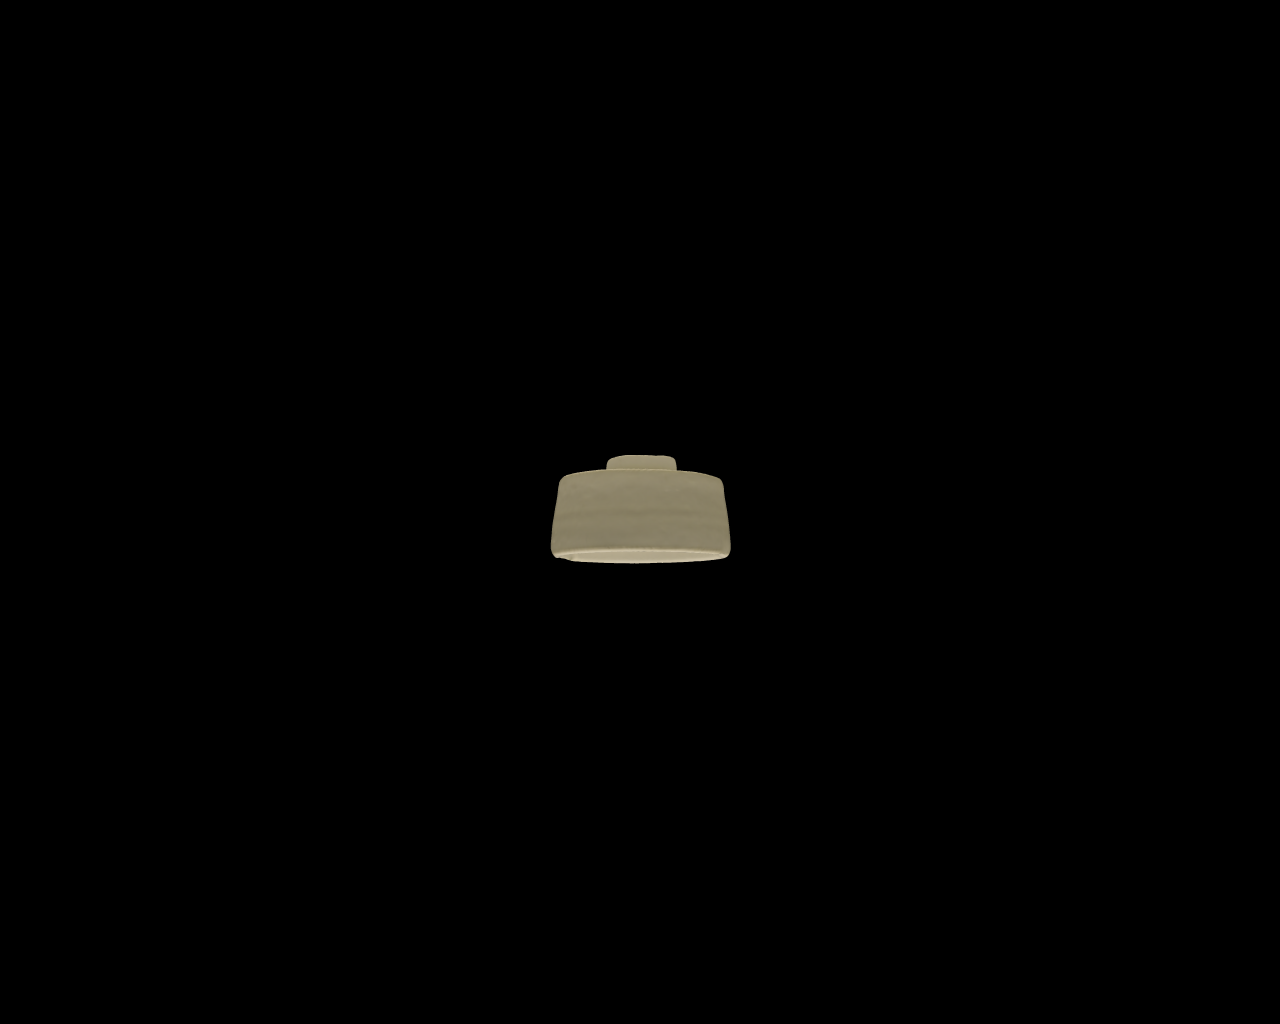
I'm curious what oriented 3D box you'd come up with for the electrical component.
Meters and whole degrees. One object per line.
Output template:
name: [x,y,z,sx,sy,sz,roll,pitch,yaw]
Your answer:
electrical component: [0.001,-0.003,0.650,0.108,0.060,0.108,0,-6,0]
